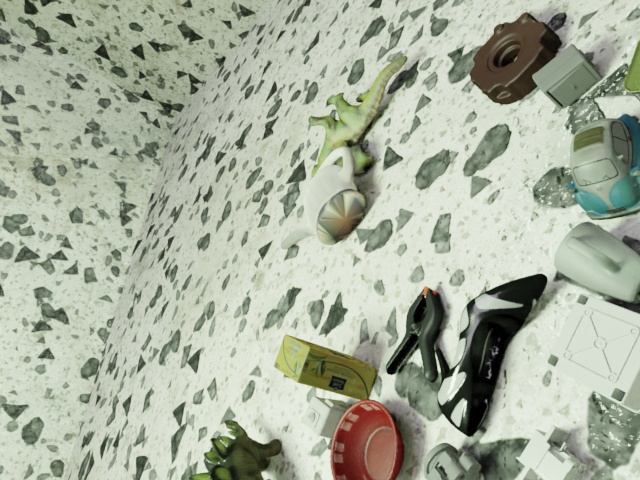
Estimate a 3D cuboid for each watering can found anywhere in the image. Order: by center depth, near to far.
[{"bbox_3d":[0.004,-0.065,1.292,0.342,0.103,0.229,-61,30,22],"label":"watering can"}]

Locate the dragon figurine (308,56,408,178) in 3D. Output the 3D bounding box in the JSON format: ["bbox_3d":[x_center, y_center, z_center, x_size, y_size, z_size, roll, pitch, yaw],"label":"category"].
[{"bbox_3d":[0.096,-0.276,1.349,0.404,0.122,0.247,-34,58,41],"label":"dragon figurine"}]
